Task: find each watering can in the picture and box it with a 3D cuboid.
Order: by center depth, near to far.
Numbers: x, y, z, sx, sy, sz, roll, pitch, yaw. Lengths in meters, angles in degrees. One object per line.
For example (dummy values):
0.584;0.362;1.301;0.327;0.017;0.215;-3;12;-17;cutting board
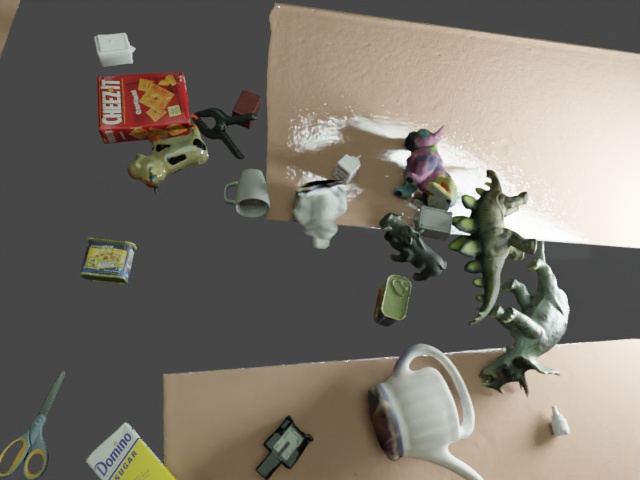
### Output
0.227;0.396;1.068;0.225;0.102;0.353;-11;69;-14;watering can

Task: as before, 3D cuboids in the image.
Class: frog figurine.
0.004;-0.063;1.256;0.138;0.123;0.157;-16;106;-25;frog figurine
